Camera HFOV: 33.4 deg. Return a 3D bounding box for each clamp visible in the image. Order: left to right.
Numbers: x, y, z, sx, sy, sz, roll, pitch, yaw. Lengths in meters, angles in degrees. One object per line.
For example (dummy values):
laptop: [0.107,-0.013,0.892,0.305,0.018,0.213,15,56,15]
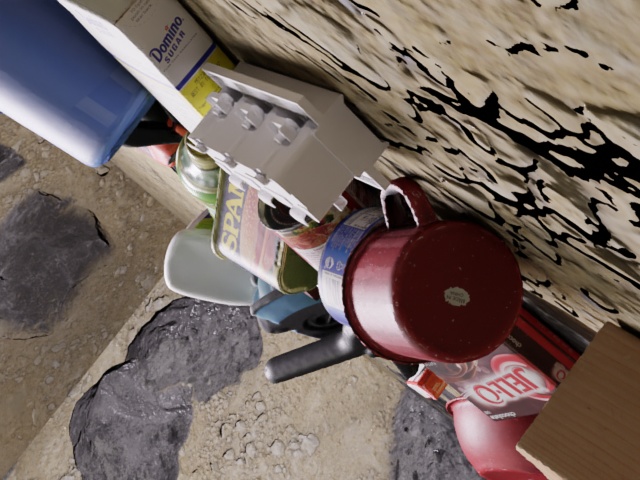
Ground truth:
clamp: [-0.177,-0.137,0.888,0.171,0.120,0.039,17,-155,-24]
clamp: [0.045,0.091,0.985,0.210,0.164,0.036,121,143,-60]

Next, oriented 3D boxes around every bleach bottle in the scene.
bleach bottle: [-0.093,-0.007,1.141,0.102,0.068,0.250,13,-163,-1]

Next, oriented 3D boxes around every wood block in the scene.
wood block: [0.219,0.141,0.557,0.206,0.091,0.090,33,173,38]

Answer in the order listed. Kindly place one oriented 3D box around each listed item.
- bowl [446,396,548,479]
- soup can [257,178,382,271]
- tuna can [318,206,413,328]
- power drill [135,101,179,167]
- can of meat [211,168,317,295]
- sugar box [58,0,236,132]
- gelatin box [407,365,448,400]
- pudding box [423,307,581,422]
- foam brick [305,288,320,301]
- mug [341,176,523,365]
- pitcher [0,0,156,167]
bowl: [0.183,0.179,0.904,0.162,0.055,0.162,10,161,3]
soup can: [0.013,-0.009,0.752,0.102,0.068,0.069,42,173,-39]
tuna can: [0.040,0.021,0.713,0.034,0.086,0.086,18,161,47]
power drill: [-0.209,-0.155,1.015,0.185,0.057,0.187,32,172,43]
can of meat: [-0.033,-0.018,0.820,0.057,0.102,0.084,-10,-152,-41]
sugar box: [-0.090,-0.112,0.701,0.093,0.048,0.176,33,169,43]
gelatin box: [0.127,0.129,1.108,0.030,0.073,0.089,37,173,3]
pudding box: [0.132,0.089,0.780,0.090,0.039,0.114,40,155,-9]
foam brick: [-0.006,0.001,0.902,0.053,0.078,0.051,32,169,44]
mug: [0.064,0.019,0.630,0.082,0.093,0.117,172,82,-75]
pitcher: [-0.235,-0.157,0.785,0.242,0.145,0.149,36,179,-9]
